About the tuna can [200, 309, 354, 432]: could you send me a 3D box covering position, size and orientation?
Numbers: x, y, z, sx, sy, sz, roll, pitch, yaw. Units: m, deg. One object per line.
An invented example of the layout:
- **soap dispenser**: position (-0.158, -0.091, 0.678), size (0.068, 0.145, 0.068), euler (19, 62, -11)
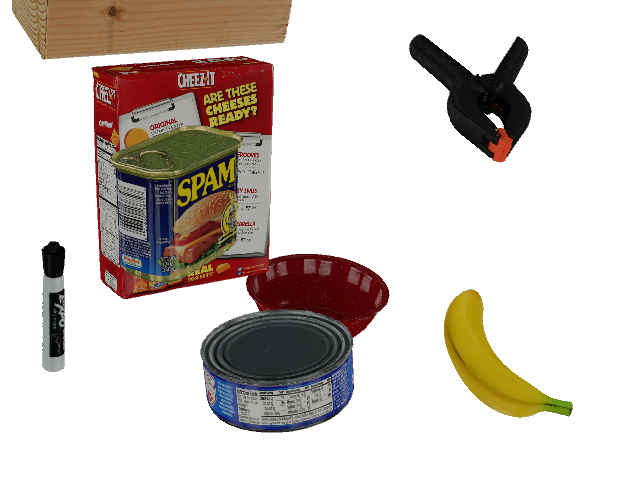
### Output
- **tuna can**: position (-0.024, 0.073, 0.603), size (0.086, 0.034, 0.086), euler (-3, 23, 1)

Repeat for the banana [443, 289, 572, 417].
- **banana**: position (0.149, 0.103, 0.962), size (0.069, 0.037, 0.198), euler (5, 28, -23)

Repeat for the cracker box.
- **cracker box**: position (-0.132, -0.064, 1.032), size (0.163, 0.214, 0.072), euler (-10, 21, -32)

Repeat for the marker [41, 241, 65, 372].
- **marker**: position (-0.225, 0.056, 0.900), size (0.020, 0.121, 0.020), euler (6, 27, -3)

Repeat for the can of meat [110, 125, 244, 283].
- **can of meat**: position (-0.100, -0.027, 0.761), size (0.058, 0.084, 0.101), euler (16, 27, 27)

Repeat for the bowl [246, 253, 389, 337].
- **bowl**: position (-0.005, 0.074, 1.209), size (0.162, 0.055, 0.162), euler (4, 26, -2)

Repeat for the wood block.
- **wood block**: position (-0.131, -0.210, 0.853), size (0.205, 0.091, 0.090), euler (-10, 41, -29)

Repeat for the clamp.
- **clamp**: position (0.146, -0.144, 1.022), size (0.120, 0.039, 0.171), euler (2, 44, 2)
